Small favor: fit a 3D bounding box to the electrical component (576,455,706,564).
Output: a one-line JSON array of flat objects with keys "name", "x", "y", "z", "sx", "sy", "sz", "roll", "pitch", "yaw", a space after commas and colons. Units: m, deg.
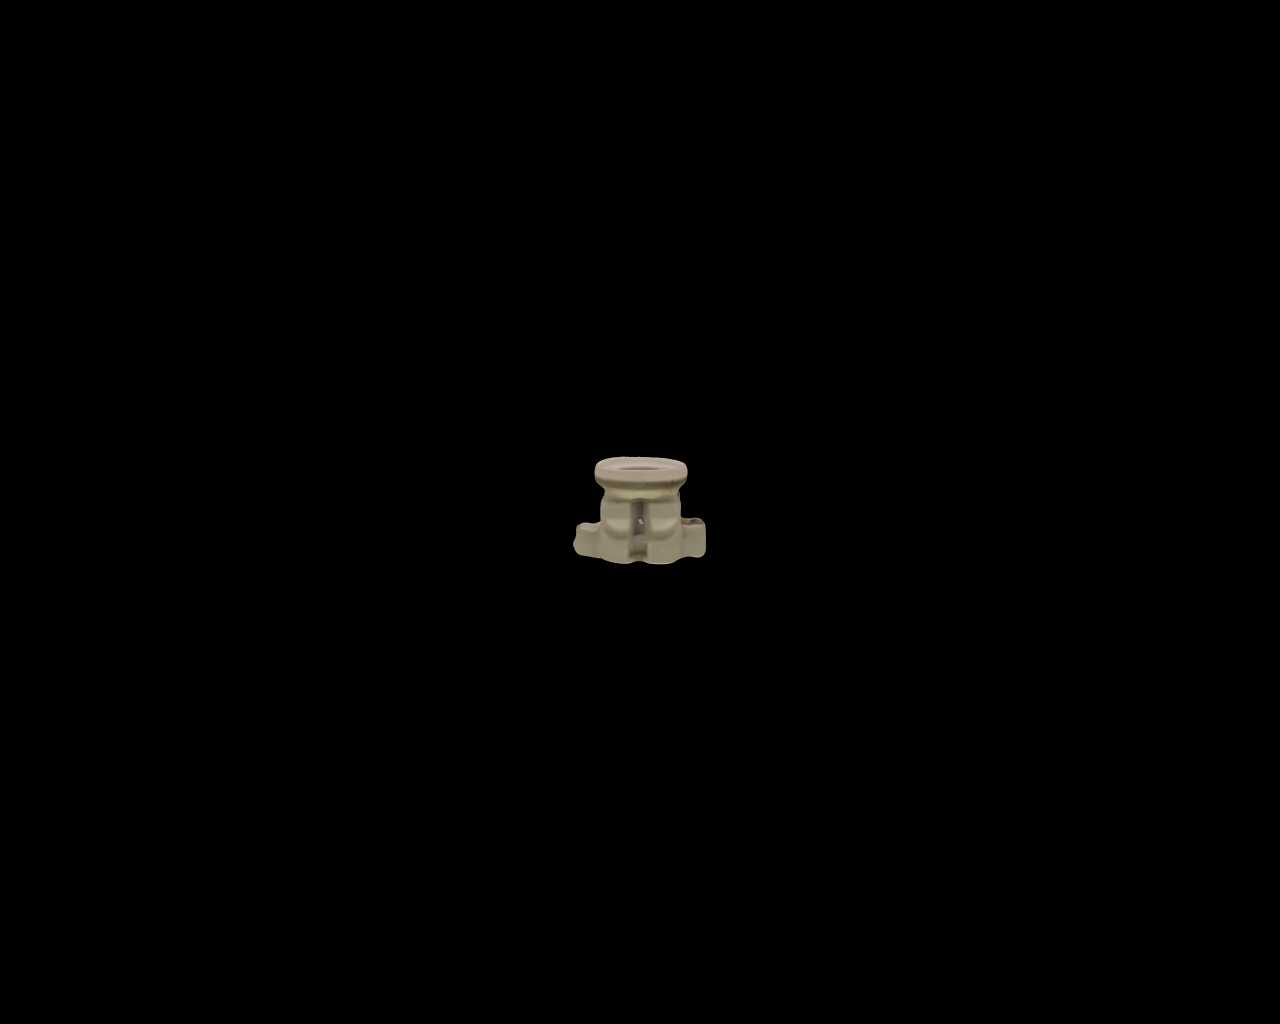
[{"name": "electrical component", "x": 0.001, "y": -0.003, "z": 0.650, "sx": 0.078, "sy": 0.057, "sz": 0.058, "roll": 0, "pitch": 12, "yaw": 2}]
